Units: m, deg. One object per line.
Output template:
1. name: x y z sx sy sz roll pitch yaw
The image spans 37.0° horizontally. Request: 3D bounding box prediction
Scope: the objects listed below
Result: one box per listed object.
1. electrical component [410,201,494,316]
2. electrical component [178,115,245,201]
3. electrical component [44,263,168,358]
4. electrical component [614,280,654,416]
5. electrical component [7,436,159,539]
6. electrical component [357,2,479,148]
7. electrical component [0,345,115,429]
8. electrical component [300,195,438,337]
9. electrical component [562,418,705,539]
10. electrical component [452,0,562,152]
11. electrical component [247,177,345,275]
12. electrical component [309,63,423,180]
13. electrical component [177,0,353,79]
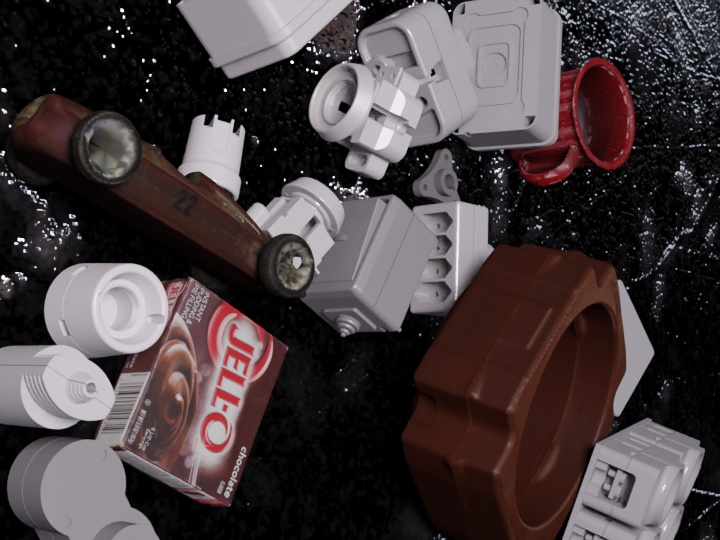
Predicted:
1. electrical component: 0.082 -0.006 0.838 0.076 0.047 0.083 8 81 -45
2. electrical component: -0.093 -0.069 0.674 0.040 0.040 0.046 26 64 -41
3. electrical component: -0.142 0.022 0.609 0.055 0.047 0.055 5 83 -45
4. electrical component: 0.211 0.070 0.962 0.099 0.048 0.099 -49 120 -36
5. electrical component: -0.134 0.156 0.588 0.052 0.074 0.138 -35 111 -41
6. electrical component: 0.047 -0.149 0.810 0.059 0.054 0.095 -38 113 -40
7. electrical component: -0.162 0.061 0.562 0.043 0.081 0.043 5 83 -45
8. electrical component: 0.000 0.000 0.745 0.061 0.062 0.096 43 58 -34
9. electrical component: 0.233 0.194 0.903 0.186 0.060 0.105 2 107 -63
10. electrical component: 0.118 -0.155 0.860 0.057 0.078 0.113 18 73 -60
11. electrical component: -0.043 -0.028 0.716 0.055 0.048 0.066 -50 121 -27
12. electrical component: 0.002 -0.111 0.757 0.057 0.058 0.078 23 88 -39
13. electrical component: -0.051 -0.181 0.696 0.113 0.078 0.057 -51 118 -35
